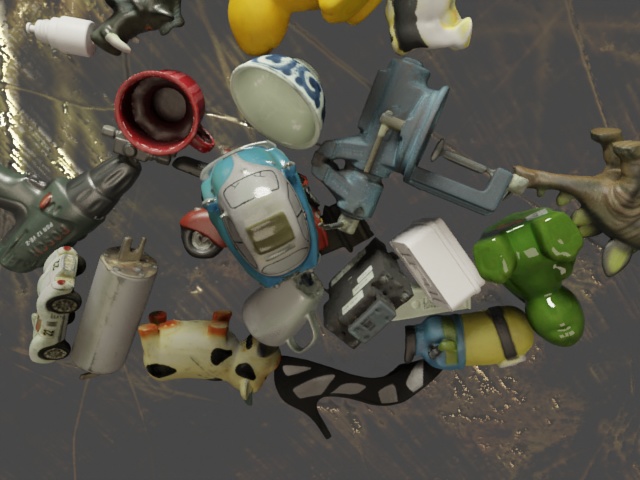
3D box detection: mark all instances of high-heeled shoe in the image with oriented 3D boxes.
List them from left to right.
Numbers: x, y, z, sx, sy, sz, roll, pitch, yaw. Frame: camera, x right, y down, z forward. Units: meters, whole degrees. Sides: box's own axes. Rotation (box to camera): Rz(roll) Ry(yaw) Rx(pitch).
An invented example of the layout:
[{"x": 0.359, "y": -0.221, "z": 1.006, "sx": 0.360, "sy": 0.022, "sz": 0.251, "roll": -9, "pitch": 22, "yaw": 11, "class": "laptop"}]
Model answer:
[{"x": 0.058, "y": 0.190, "z": 0.810, "sx": 0.249, "sy": 0.086, "sz": 0.145, "roll": -28, "pitch": 81, "yaw": -8, "class": "high-heeled shoe"}]

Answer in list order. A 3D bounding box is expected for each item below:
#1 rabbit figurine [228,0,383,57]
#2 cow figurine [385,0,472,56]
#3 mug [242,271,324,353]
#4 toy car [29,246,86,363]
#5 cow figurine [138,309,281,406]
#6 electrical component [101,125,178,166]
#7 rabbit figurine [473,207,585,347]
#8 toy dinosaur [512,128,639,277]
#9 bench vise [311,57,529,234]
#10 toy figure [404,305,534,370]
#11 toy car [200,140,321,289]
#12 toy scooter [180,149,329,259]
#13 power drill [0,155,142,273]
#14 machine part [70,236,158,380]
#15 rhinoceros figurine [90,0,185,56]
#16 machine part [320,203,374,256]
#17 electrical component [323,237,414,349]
[{"x": -0.037, "y": -0.272, "z": 0.570, "sx": 0.173, "sy": 0.122, "sz": 0.162, "roll": -30, "pitch": 109, "yaw": 31, "class": "rabbit figurine"}, {"x": 0.119, "y": -0.292, "z": 0.589, "sx": 0.098, "sy": 0.068, "sz": 0.167, "roll": -2, "pitch": 113, "yaw": 6, "class": "cow figurine"}, {"x": -0.039, "y": 0.092, "z": 0.716, "sx": 0.107, "sy": 0.081, "sz": 0.109, "roll": -48, "pitch": 67, "yaw": 38, "class": "mug"}, {"x": -0.350, "y": 0.091, "z": 0.712, "sx": 0.056, "sy": 0.073, "sz": 0.201, "roll": 9, "pitch": 135, "yaw": -25, "class": "toy car"}, {"x": -0.153, "y": 0.168, "z": 0.772, "sx": 0.195, "sy": 0.085, "sz": 0.127, "roll": 0, "pitch": 107, "yaw": -4, "class": "cow figurine"}, {"x": -0.224, "y": -0.116, "z": 0.656, "sx": 0.094, "sy": 0.063, "sz": 0.021, "roll": 18, "pitch": 112, "yaw": -8, "class": "electrical component"}, {"x": 0.274, "y": 0.054, "z": 0.694, "sx": 0.121, "sy": 0.159, "sz": 0.170, "roll": -23, "pitch": 93, "yaw": 10, "class": "rabbit figurine"}, {"x": 0.477, "y": -0.031, "z": 0.693, "sx": 0.472, "sy": 0.105, "sz": 0.198, "roll": 10, "pitch": 121, "yaw": 4, "class": "toy dinosaur"}, {"x": 0.118, "y": -0.086, "z": 0.636, "sx": 0.241, "sy": 0.129, "sz": 0.223, "roll": 24, "pitch": 92, "yaw": 8, "class": "bench vise"}, {"x": 0.210, "y": 0.140, "z": 0.765, "sx": 0.180, "sy": 0.082, "sz": 0.089, "roll": -1, "pitch": 131, "yaw": 7, "class": "toy figure"}, {"x": -0.060, "y": -0.019, "z": 0.566, "sx": 0.109, "sy": 0.103, "sz": 0.161, "roll": -23, "pitch": 102, "yaw": -2, "class": "toy car"}, {"x": -0.074, "y": -0.038, "z": 0.651, "sx": 0.184, "sy": 0.075, "sz": 0.135, "roll": 6, "pitch": 108, "yaw": -7, "class": "toy scooter"}, {"x": -0.365, "y": -0.079, "z": 0.668, "sx": 0.207, "sy": 0.086, "sz": 0.232, "roll": 38, "pitch": 111, "yaw": -24, "class": "power drill"}, {"x": -0.284, "y": 0.098, "z": 0.742, "sx": 0.079, "sy": 0.079, "sz": 0.243, "roll": 21, "pitch": 111, "yaw": -10, "class": "machine part"}, {"x": -0.184, "y": -0.286, "z": 0.584, "sx": 0.190, "sy": 0.073, "sz": 0.112, "roll": -40, "pitch": 120, "yaw": 12, "class": "rhinoceros figurine"}, {"x": -0.001, "y": -0.002, "z": 0.726, "sx": 0.139, "sy": 0.039, "sz": 0.084, "roll": -25, "pitch": 117, "yaw": 8, "class": "machine part"}, {"x": 0.060, "y": 0.074, "z": 0.708, "sx": 0.058, "sy": 0.134, "sz": 0.115, "roll": 38, "pitch": 110, "yaw": -16, "class": "electrical component"}]
